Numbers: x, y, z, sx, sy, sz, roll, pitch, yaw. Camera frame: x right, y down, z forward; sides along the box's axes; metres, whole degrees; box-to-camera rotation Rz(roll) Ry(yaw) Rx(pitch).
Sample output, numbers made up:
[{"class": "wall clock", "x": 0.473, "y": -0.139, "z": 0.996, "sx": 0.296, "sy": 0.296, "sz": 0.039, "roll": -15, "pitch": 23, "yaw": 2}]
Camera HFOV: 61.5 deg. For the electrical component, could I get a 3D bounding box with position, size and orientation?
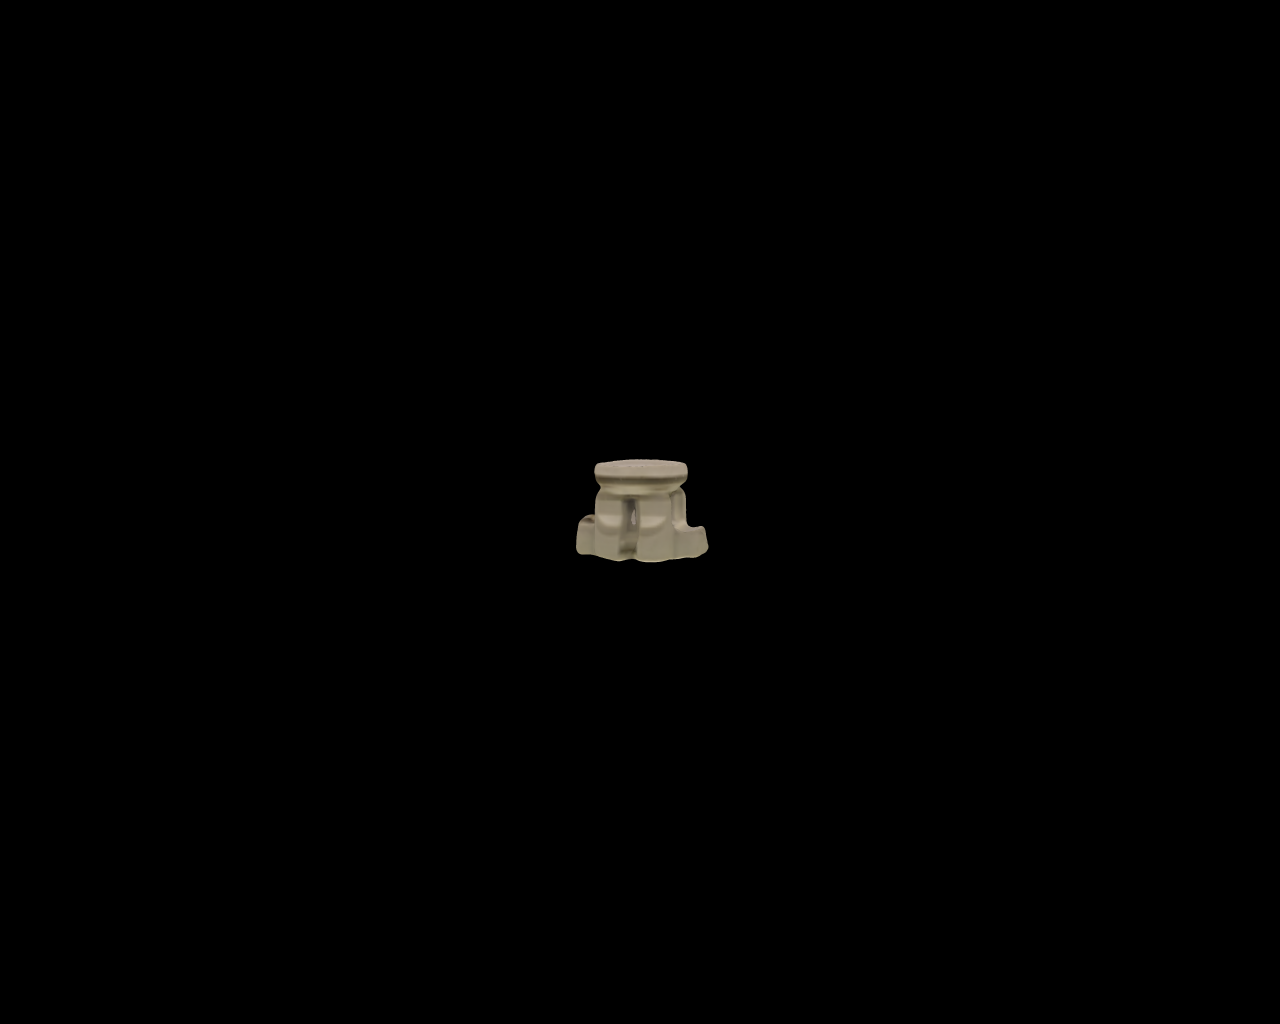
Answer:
[{"class": "electrical component", "x": 0.001, "y": -0.003, "z": 0.650, "sx": 0.078, "sy": 0.057, "sz": 0.058, "roll": 2, "pitch": 8, "yaw": 18}]
